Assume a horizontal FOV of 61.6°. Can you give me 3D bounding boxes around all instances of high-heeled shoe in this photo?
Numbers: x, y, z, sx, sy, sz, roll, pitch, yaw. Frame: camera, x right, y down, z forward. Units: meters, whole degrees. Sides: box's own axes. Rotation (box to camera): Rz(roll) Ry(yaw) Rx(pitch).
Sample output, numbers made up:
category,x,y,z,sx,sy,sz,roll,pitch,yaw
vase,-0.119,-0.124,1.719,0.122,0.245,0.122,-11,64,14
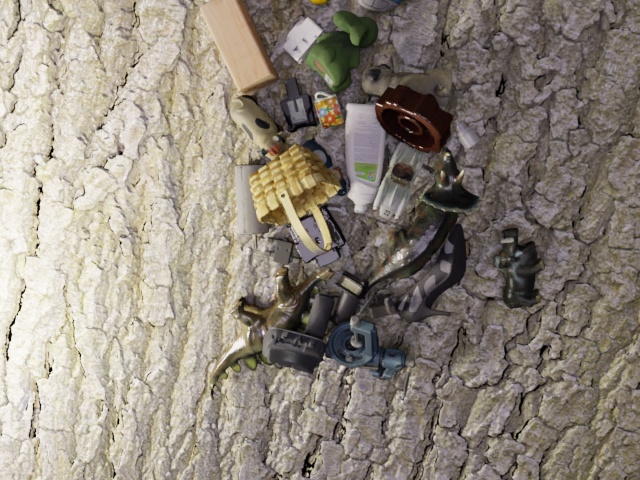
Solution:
category,x,y,z,sx,sy,sz,roll,pitch,yaw
high-heeled shoe,0.264,0.079,1.294,0.145,0.086,0.248,6,79,37

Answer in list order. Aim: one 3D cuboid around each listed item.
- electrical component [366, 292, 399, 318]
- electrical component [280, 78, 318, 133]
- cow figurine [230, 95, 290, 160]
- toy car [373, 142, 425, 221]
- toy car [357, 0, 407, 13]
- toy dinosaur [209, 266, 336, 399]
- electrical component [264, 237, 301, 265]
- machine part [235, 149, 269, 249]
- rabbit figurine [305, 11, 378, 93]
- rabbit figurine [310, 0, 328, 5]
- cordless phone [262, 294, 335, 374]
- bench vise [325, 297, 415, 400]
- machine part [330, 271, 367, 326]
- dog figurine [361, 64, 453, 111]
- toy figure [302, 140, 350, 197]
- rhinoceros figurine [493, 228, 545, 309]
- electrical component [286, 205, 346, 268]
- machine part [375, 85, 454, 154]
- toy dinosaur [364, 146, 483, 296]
category,x,y,z,sx,sy,sz,roll,pitch,yaw
electrical component,0.151,0.156,1.291,0.078,0.102,0.045,-10,92,-1
electrical component,-0.056,-0.321,1.281,0.075,0.048,0.119,-17,94,9
cow figurine,-0.135,-0.257,1.260,0.085,0.127,0.195,-41,88,14
toy car,0.184,-0.140,1.242,0.073,0.056,0.201,23,76,-2
toy car,0.131,-0.567,1.206,0.162,0.109,0.102,24,123,-8
toy dinosaur,-0.137,0.223,1.335,0.471,0.105,0.198,-37,95,15
electrical component,-0.091,0.027,1.343,0.094,0.021,0.063,15,98,6
machine part,-0.165,-0.099,1.309,0.079,0.079,0.243,-3,97,8
rabbit figurine,0.058,-0.448,1.212,0.170,0.159,0.121,-43,80,-5
rabbit figurine,-0.025,-0.614,1.178,0.122,0.173,0.162,28,104,7
cordless phone,-0.047,0.207,1.258,0.147,0.089,0.184,17,90,-7
bench vise,0.112,0.246,1.245,0.224,0.240,0.129,17,57,20
machine part,0.065,0.151,1.320,0.084,0.039,0.138,26,106,29
dog figurine,0.185,-0.339,1.189,0.191,0.172,0.121,11,90,-1
toy figure,0.011,-0.168,1.287,0.064,0.058,0.154,-39,92,21
rhinoceros figurine,0.463,0.065,1.253,0.112,0.073,0.190,-3,99,19
electrical component,-0.003,-0.004,1.310,0.115,0.058,0.134,-28,92,12
machine part,0.202,-0.258,1.156,0.179,0.179,0.056,33,81,2
toy dinosaur,0.223,-0.005,1.212,0.131,0.192,0.404,33,99,5
